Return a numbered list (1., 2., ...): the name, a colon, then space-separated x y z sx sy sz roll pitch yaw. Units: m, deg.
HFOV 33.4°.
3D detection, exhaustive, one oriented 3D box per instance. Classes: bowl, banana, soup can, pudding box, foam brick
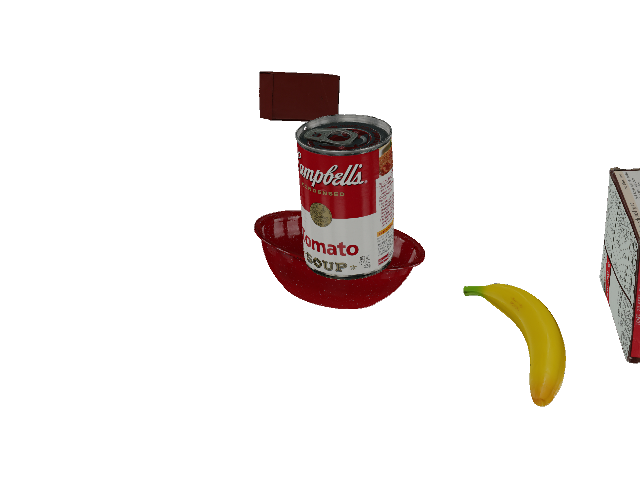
1. bowl: 0.014 0.022 0.998 0.162 0.055 0.162 9 18 -3
2. banana: 0.220 0.101 1.135 0.069 0.037 0.198 -27 36 0
3. soup can: 0.018 -0.032 0.769 0.068 0.102 0.068 -2 28 1
4. pudding box: 0.212 0.013 0.699 0.039 0.090 0.113 -1 28 4
5. foam brick: -0.023 -0.156 1.158 0.078 0.051 0.053 0 11 -18
